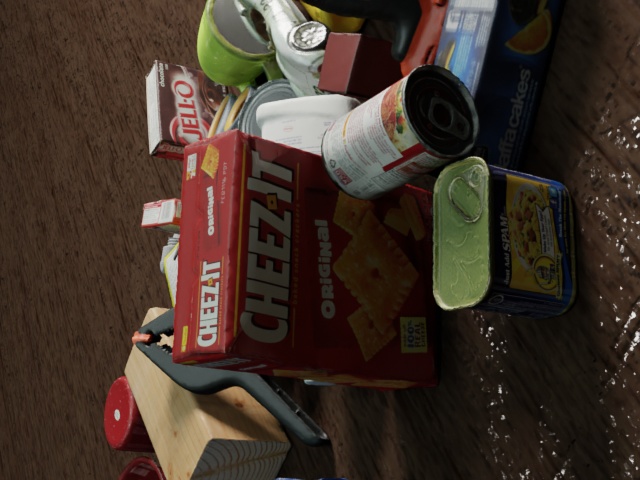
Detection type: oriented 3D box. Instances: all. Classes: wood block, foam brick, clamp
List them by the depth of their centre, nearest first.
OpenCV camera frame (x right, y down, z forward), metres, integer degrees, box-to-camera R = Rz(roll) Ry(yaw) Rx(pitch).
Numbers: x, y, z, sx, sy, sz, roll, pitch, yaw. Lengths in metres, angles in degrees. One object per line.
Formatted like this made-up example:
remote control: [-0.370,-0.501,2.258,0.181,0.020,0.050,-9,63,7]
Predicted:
foam brick: [0.046,-0.144,0.909,0.053,0.078,0.051,23,102,57]
clamp: [-0.076,0.109,0.988,0.210,0.036,0.164,-4,79,20]
wood block: [-0.119,0.166,1.076,0.090,0.090,0.206,-65,34,23]

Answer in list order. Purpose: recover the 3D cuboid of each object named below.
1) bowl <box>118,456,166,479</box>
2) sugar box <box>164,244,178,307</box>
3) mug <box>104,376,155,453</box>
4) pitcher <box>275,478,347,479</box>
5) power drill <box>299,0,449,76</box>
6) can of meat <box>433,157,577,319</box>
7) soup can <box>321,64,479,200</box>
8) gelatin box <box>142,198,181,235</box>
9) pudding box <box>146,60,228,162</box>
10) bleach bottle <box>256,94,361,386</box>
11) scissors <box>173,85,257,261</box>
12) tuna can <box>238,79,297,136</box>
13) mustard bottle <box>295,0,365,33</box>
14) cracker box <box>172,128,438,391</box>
bowl: [-0.175,0.317,1.157,0.162,0.055,0.162,-22,64,54]
sugar box: [-0.091,0.012,1.060,0.177,0.048,0.093,-42,53,39]
mug: [-0.188,0.183,1.189,0.093,0.081,0.117,-16,69,56]
pitcher: [-0.021,0.314,0.860,0.243,0.144,0.149,-55,27,41]
power drill: [0.052,-0.227,0.826,0.057,0.187,0.184,-116,46,-78]
can of meat: [0.128,0.001,0.733,0.058,0.083,0.102,-19,66,55]
soup can: [0.055,-0.075,0.767,0.102,0.068,0.068,-26,60,51]
gelatin box: [-0.149,-0.024,1.192,0.089,0.073,0.030,-5,76,58]
pudding box: [-0.149,-0.141,1.208,0.039,0.089,0.113,-44,47,45]
bleach bottle: [-0.006,0.001,0.936,0.103,0.068,0.251,-5,73,17]
scissors: [-0.103,-0.079,1.080,0.096,0.016,0.201,-37,33,46]
tuna can: [-0.037,-0.112,1.047,0.086,0.033,0.086,-10,71,32]
mustard bottle: [-0.010,-0.279,1.049,0.192,0.058,0.096,-127,31,-50]
cracker box: [-0.003,0.023,0.811,0.072,0.213,0.164,-14,68,45]
